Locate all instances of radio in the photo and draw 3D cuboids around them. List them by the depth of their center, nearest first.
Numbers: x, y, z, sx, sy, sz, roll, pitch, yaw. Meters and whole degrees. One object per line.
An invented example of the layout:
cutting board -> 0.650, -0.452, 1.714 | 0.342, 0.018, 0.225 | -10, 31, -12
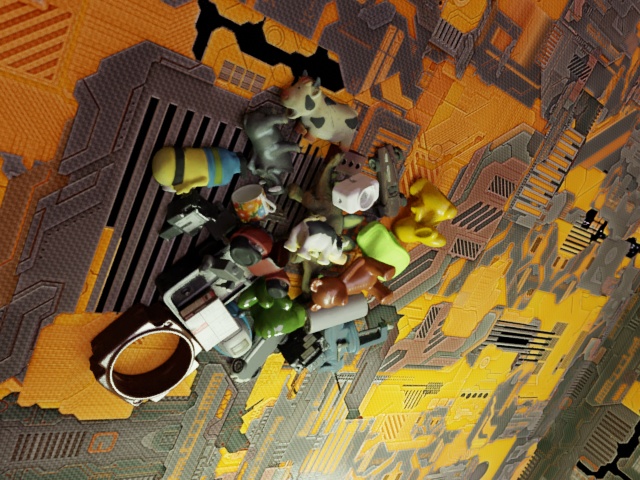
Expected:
radio -> -0.235, 0.076, 1.176 | 0.229, 0.073, 0.131 | -39, 132, -11

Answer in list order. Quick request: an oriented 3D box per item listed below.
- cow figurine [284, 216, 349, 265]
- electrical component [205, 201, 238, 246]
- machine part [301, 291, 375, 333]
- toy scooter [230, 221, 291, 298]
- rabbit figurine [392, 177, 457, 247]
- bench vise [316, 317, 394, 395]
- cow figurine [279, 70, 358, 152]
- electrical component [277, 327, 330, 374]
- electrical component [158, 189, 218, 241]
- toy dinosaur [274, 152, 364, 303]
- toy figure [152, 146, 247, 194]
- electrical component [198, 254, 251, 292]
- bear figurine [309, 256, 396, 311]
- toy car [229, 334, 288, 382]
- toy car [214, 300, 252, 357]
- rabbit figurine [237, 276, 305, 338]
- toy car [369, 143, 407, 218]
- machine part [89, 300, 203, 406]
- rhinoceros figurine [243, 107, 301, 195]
cow figurine -> 0.007, -0.001, 1.161 | 0.167, 0.068, 0.098 | 16, 99, -51
electrical component -> -0.204, -0.033, 1.127 | 0.063, 0.094, 0.021 | -36, 164, -11
machine part -> 0.034, 0.181, 1.380 | 0.243, 0.079, 0.079 | -14, 123, -26
toy scooter -> -0.113, 0.023, 1.133 | 0.183, 0.075, 0.135 | 52, 38, -31
rabbit figurine -> 0.277, -0.052, 1.430 | 0.173, 0.162, 0.121 | -40, 147, 14
bench vise -> 0.092, 0.284, 1.494 | 0.241, 0.129, 0.223 | -13, 115, -15
cow figurine -> 0.000, -0.272, 1.131 | 0.195, 0.086, 0.127 | 11, 113, -38
electrical component -> -0.044, 0.276, 1.389 | 0.115, 0.134, 0.058 | -41, 134, -7
electrical component -> -0.273, -0.044, 1.091 | 0.119, 0.048, 0.074 | -29, 136, 26
toy dinosaur -> -0.003, -0.004, 1.273 | 0.198, 0.105, 0.470 | -9, 132, -35
toy figure -> -0.234, -0.144, 1.045 | 0.180, 0.082, 0.089 | -12, 103, -21
electrical component -> -0.201, 0.070, 1.106 | 0.102, 0.078, 0.045 | 49, 59, -46
bear figurine -> 0.073, 0.116, 1.305 | 0.196, 0.132, 0.120 | -28, 135, -36
toy car -> -0.153, 0.278, 1.367 | 0.201, 0.056, 0.073 | -51, 139, 3
toy car -> -0.211, 0.223, 1.262 | 0.109, 0.103, 0.161 | -33, 128, -14
rabbit figurine -> -0.127, 0.136, 1.254 | 0.159, 0.121, 0.170 | -7, 88, -65
toy car -> 0.175, -0.144, 1.353 | 0.089, 0.053, 0.201 | -23, 128, -19
machine part -> -0.376, 0.249, 1.172 | 0.201, 0.087, 0.201 | -40, 130, -8
rhinoceros figurine -> -0.103, -0.182, 1.118 | 0.112, 0.073, 0.190 | -30, 129, -19
